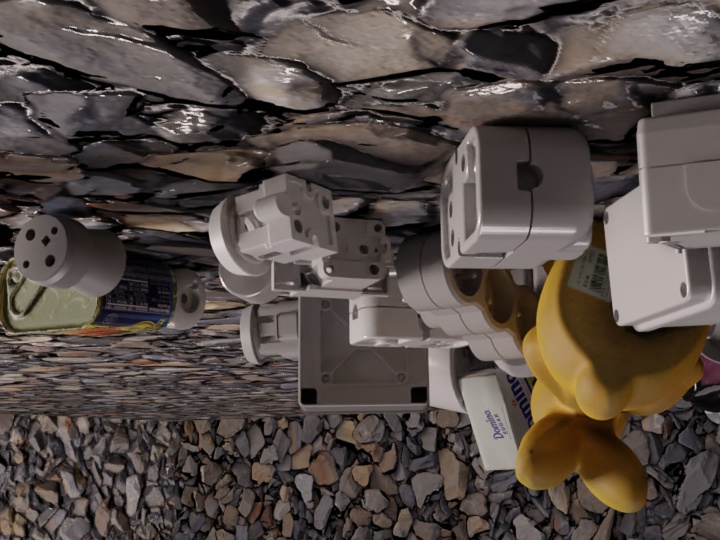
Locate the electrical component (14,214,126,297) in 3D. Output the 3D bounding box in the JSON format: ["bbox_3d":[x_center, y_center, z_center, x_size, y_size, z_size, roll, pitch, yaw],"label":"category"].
[{"bbox_3d":[-0.179,-0.009,0.664,0.045,0.045,0.055,-5,168,24],"label":"electrical component"}]

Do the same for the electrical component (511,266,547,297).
[{"bbox_3d":[0.171,0.023,0.815,0.150,0.061,0.089,-7,168,32],"label":"electrical component"}]

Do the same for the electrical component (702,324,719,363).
[{"bbox_3d":[0.274,0.015,0.774,0.043,0.077,0.079,20,137,22],"label":"electrical component"}]

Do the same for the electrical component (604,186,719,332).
[{"bbox_3d":[0.180,-0.012,0.583,0.057,0.078,0.113,-2,170,-7],"label":"electrical component"}]

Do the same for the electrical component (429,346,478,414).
[{"bbox_3d":[0.081,0.077,0.991,0.060,0.108,0.108,1,172,32],"label":"electrical component"}]

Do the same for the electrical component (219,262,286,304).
[{"bbox_3d":[-0.070,0.004,0.753,0.040,0.040,0.078,-3,169,11],"label":"electrical component"}]

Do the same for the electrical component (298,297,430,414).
[{"bbox_3d":[0.003,0.063,0.895,0.109,0.108,0.056,-1,167,1],"label":"electrical component"}]

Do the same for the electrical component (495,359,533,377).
[{"bbox_3d":[0.150,0.051,0.920,0.051,0.080,0.080,1,171,-40],"label":"electrical component"}]

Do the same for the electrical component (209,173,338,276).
[{"bbox_3d":[-0.049,-0.024,0.593,0.055,0.048,0.066,-16,163,29],"label":"electrical component"}]

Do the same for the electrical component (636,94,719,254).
[{"bbox_3d":[0.165,-0.042,0.482,0.062,0.061,0.096,-5,175,25],"label":"electrical component"}]

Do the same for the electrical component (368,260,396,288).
[{"bbox_3d":[0.000,0.000,0.754,0.061,0.035,0.035,-3,170,-3],"label":"electrical component"}]

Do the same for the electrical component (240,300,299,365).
[{"bbox_3d":[-0.077,0.058,1.004,0.057,0.058,0.078,-6,169,10],"label":"electrical component"}]

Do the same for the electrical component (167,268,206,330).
[{"bbox_3d":[-0.155,0.022,0.841,0.062,0.048,0.048,0,172,35],"label":"electrical component"}]

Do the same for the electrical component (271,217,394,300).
[{"bbox_3d":[-0.014,-0.008,0.692,0.081,0.042,0.064,3,166,-22],"label":"electrical component"}]

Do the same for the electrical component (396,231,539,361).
[{"bbox_3d":[0.065,0.021,0.747,0.074,0.052,0.138,-9,149,36],"label":"electrical component"}]

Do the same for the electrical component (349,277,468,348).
[{"bbox_3d":[0.041,0.028,0.838,0.095,0.059,0.054,3,169,-18],"label":"electrical component"}]

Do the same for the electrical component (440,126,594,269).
[{"bbox_3d":[0.077,-0.033,0.523,0.059,0.053,0.095,0,170,-6],"label":"electrical component"}]
